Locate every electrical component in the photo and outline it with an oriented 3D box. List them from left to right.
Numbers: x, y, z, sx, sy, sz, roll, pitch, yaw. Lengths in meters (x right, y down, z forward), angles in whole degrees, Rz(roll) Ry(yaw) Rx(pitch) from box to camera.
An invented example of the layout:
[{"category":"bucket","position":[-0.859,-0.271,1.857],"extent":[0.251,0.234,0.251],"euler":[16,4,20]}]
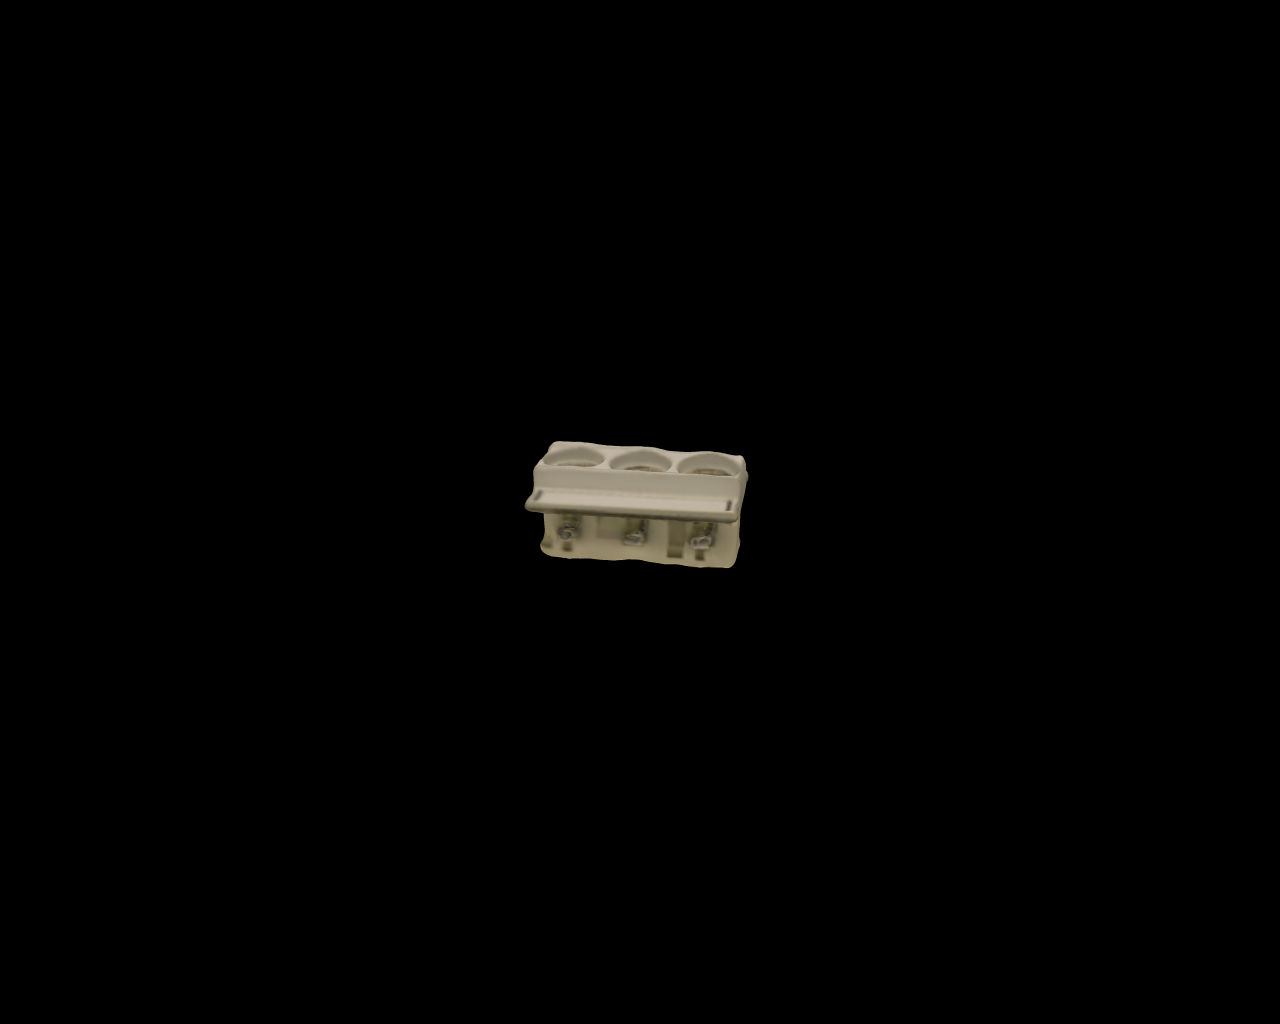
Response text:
[{"category":"electrical component","position":[0.001,-0.003,0.650],"extent":[0.121,0.063,0.079],"euler":[4,24,9]}]
